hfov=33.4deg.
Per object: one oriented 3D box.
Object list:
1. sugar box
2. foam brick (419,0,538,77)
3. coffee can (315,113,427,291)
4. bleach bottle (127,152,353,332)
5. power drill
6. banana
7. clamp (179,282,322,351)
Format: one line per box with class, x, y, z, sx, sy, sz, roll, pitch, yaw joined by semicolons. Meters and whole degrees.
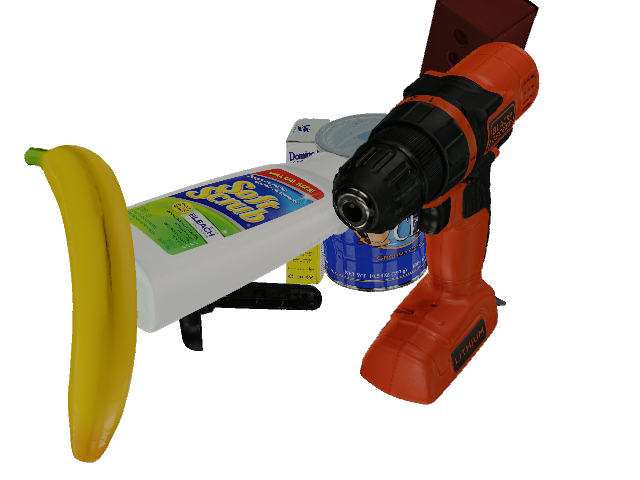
sugar box;-0.015;-0.046;1.244;0.048;0.176;0.093;1;22;7
foam brick;0.110;-0.138;0.750;0.051;0.053;0.078;-37;-25;-27
coffee can;0.050;-0.037;1.016;0.103;0.140;0.103;-3;29;2
bleach bottle;-0.058;-0.018;0.846;0.250;0.068;0.103;-27;49;-34
power drill;0.063;-0.001;0.600;0.057;0.188;0.184;23;40;26
banana;-0.130;0.022;0.608;0.037;0.198;0.070;2;-25;-35
clamp;-0.127;0.059;1.071;0.210;0.036;0.164;12;20;37
